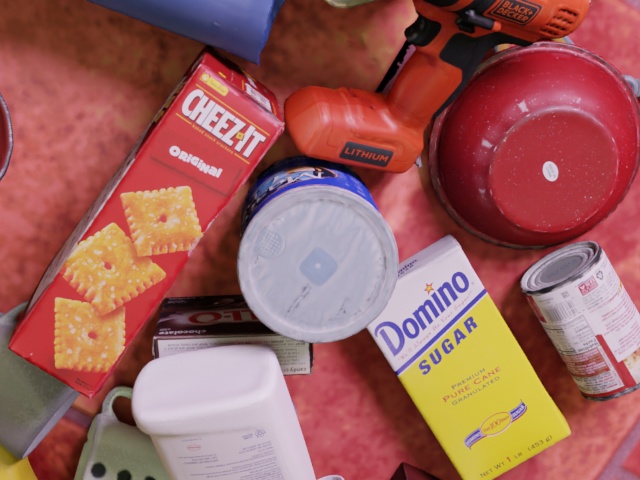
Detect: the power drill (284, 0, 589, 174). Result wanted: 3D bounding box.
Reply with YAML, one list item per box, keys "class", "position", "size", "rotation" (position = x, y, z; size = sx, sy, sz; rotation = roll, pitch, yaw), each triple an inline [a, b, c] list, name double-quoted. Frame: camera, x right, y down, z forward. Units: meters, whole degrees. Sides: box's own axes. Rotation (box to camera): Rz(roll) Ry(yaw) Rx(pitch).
- class: "power drill"
  position: [0.056, -0.124, 0.688]
  size: [0.184, 0.057, 0.188]
  rotation: [9, 142, -35]

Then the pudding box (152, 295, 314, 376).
- class: "pudding box"
  position: [-0.061, 0.069, 0.777]
  size: [0.113, 0.090, 0.039]
  rotation: [-4, 104, -2]

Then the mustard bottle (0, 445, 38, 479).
- class: "mustard bottle"
  position: [-0.262, 0.191, 0.812]
  size: [0.096, 0.058, 0.191]
  rotation: [-30, 103, 10]

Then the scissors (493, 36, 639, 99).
- class: "scissors"
  position: [0.211, -0.128, 0.780]
  size: [0.202, 0.016, 0.096]
  rotation: [-14, 108, 1]

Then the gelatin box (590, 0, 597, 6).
- class: "gelatin box"
  position: [0.180, -0.215, 0.752]
  size: [0.073, 0.030, 0.089]
  rotation: [-41, 102, 6]

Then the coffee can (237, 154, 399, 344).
- class: "coffee can"
  position: [-0.005, 0.001, 0.738]
  size: [0.102, 0.140, 0.103]
  rotation: [-1, 103, -3]

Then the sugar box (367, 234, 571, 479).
- class: "sugar box"
  position: [0.107, 0.094, 0.814]
  size: [0.093, 0.048, 0.176]
  rotation: [-32, 104, 5]

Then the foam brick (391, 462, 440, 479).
- class: "foam brick"
  position: [0.077, 0.218, 0.826]
  size: [0.053, 0.078, 0.051]
  rotation: [29, 101, -7]

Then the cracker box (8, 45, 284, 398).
- class: "cracker box"
  position: [-0.111, -0.020, 0.716]
  size: [0.072, 0.164, 0.214]
  rotation: [35, 99, -12]

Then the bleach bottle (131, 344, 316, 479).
- class: "bleach bottle"
  position: [-0.050, 0.191, 0.760]
  size: [0.102, 0.068, 0.251]
  rotation: [-10, 123, 5]

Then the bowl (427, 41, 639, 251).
- class: "bowl"
  position: [0.161, -0.057, 0.764]
  size: [0.162, 0.055, 0.162]
  rotation: [-1, 112, -3]

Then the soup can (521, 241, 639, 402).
- class: "soup can"
  position: [0.203, 0.060, 0.800]
  size: [0.068, 0.068, 0.102]
  rotation: [-31, 103, 4]

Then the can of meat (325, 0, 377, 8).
- class: "can of meat"
  position: [0.042, -0.195, 0.723]
  size: [0.102, 0.084, 0.057]
  rotation: [-15, 104, 0]

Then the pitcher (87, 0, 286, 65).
- class: "pitcher"
  position: [-0.128, -0.218, 0.683]
  size: [0.242, 0.145, 0.149]
  rotation: [17, 102, -4]

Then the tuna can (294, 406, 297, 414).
- class: "tuna can"
  position: [-0.059, 0.147, 0.824]
  size: [0.086, 0.034, 0.086]
  rotation: [-1, 103, -3]
